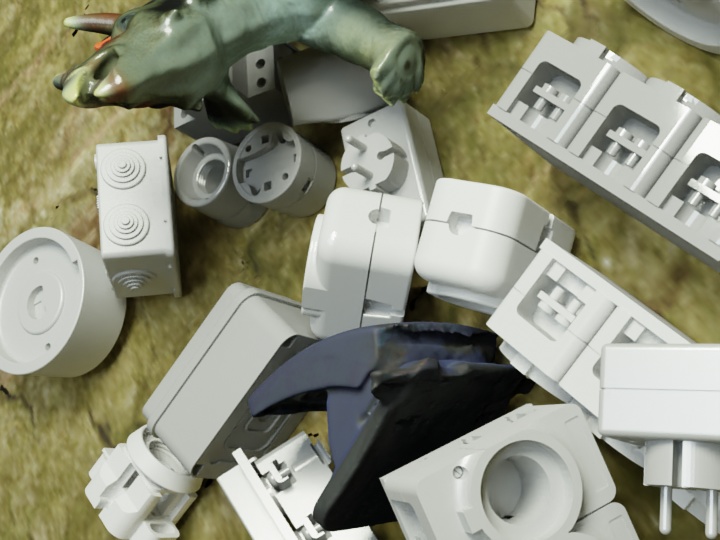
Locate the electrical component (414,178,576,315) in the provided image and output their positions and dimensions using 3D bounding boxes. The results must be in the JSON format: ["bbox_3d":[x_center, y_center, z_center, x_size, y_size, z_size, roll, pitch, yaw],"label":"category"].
[{"bbox_3d":[0.074,-0.007,0.592,0.054,0.095,0.059,13,84,34],"label":"electrical component"}]

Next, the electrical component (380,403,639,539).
[{"bbox_3d":[0.086,0.148,0.505,0.089,0.062,0.150,-23,89,-18],"label":"electrical component"}]

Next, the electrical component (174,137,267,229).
[{"bbox_3d":[-0.095,-0.061,0.745,0.055,0.047,0.055,-9,72,30],"label":"electrical component"}]

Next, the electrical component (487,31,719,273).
[{"bbox_3d":[0.155,-0.059,0.558,0.150,0.089,0.061,40,99,34],"label":"electrical component"}]

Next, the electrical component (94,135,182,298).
[{"bbox_3d":[-0.153,-0.034,0.743,0.048,0.099,0.099,-5,70,-8],"label":"electrical component"}]

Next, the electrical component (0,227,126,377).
[{"bbox_3d":[-0.221,0.028,0.792,0.108,0.060,0.108,-9,72,30],"label":"electrical component"}]

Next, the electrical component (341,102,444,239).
[{"bbox_3d":[0.014,-0.060,0.657,0.047,0.076,0.083,-23,66,26],"label":"electrical component"}]

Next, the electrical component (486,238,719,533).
[{"bbox_3d":[0.144,0.059,0.533,0.150,0.089,0.061,41,100,33],"label":"electrical component"}]

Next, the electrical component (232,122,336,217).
[{"bbox_3d":[-0.049,-0.065,0.716,0.055,0.047,0.055,-9,72,30],"label":"electrical component"}]

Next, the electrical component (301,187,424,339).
[{"bbox_3d":[0.000,0.000,0.627,0.059,0.095,0.053,10,50,1],"label":"electrical component"}]

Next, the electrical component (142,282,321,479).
[{"bbox_3d":[-0.073,0.071,0.676,0.057,0.078,0.113,41,100,31],"label":"electrical component"}]

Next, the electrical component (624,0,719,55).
[{"bbox_3d":[0.176,-0.172,0.568,0.108,0.108,0.060,41,94,33],"label":"electrical component"}]

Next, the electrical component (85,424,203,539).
[{"bbox_3d":[-0.139,0.140,0.712,0.057,0.058,0.078,-52,56,13],"label":"electrical component"}]

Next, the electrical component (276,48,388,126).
[{"bbox_3d":[-0.014,-0.129,0.707,0.077,0.044,0.079,-15,25,-5],"label":"electrical component"}]

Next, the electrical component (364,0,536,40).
[{"bbox_3d":[0.057,-0.207,0.682,0.109,0.056,0.108,1,78,33],"label":"electrical component"}]

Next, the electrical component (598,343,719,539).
[{"bbox_3d":[0.138,0.072,0.448,0.066,0.047,0.076,-2,76,32],"label":"electrical component"}]

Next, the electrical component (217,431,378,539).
[{"bbox_3d":[-0.023,0.159,0.624,0.063,0.078,0.121,-31,58,-11],"label":"electrical component"}]
